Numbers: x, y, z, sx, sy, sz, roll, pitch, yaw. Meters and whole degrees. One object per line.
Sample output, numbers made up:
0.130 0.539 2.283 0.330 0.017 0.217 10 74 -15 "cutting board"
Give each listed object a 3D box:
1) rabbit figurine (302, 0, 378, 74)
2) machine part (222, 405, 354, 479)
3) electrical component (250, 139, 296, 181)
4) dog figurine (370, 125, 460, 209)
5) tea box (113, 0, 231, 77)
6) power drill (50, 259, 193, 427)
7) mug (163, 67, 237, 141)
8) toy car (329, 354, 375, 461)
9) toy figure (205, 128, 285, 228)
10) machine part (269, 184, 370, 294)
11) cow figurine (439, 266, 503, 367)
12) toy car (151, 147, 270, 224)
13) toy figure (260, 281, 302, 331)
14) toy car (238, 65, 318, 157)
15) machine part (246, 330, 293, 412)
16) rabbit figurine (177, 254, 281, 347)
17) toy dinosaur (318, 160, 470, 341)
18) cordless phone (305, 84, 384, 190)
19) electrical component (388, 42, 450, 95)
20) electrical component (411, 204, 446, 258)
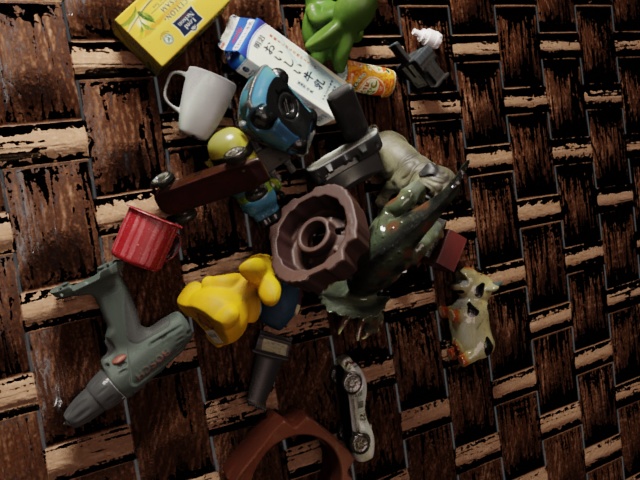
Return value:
0.030 -0.381 0.932 0.121 0.170 0.159 28 80 -21 "rabbit figurine"
-0.055 0.417 0.958 0.201 0.087 0.201 46 72 -18 "machine part"
-0.086 -0.150 0.967 0.063 0.021 0.094 -39 104 -18 "electrical component"
0.162 -0.142 0.985 0.121 0.191 0.172 -42 105 -17 "dog figurine"
-0.239 -0.362 0.871 0.098 0.068 0.169 42 74 -18 "tea box"
-0.331 0.149 0.835 0.232 0.086 0.207 -31 99 -21 "power drill"
-0.204 -0.223 0.884 0.109 0.081 0.107 16 94 -28 "mug"
0.062 0.314 1.013 0.056 0.073 0.201 -9 95 -20 "toy car"
-0.122 -0.107 0.915 0.082 0.089 0.180 -35 102 -28 "toy figure"
-0.002 -0.003 0.872 0.056 0.180 0.179 38 75 -48 "machine part"
0.318 0.151 1.117 0.127 0.085 0.194 -12 93 -17 "cow figurine"
-0.175 -0.088 0.861 0.202 0.053 0.089 -17 120 18 "toy car"
-0.056 0.085 0.967 0.064 0.058 0.154 36 73 -27 "toy figure"
-0.082 -0.208 0.908 0.161 0.103 0.109 39 58 -43 "toy car"
-0.097 0.234 0.963 0.084 0.039 0.139 18 82 -31 "machine part"
-0.131 0.078 0.897 0.122 0.162 0.173 50 55 -4 "rabbit figurine"
0.108 0.030 0.911 0.131 0.404 0.192 33 55 9 "toy dinosaur"
0.027 -0.171 0.919 0.147 0.089 0.184 -29 146 4 "cordless phone"
0.189 -0.347 1.057 0.119 0.075 0.048 46 75 -15 "electrical component"
0.208 -0.026 1.075 0.078 0.045 0.102 29 82 19 "electrical component"
